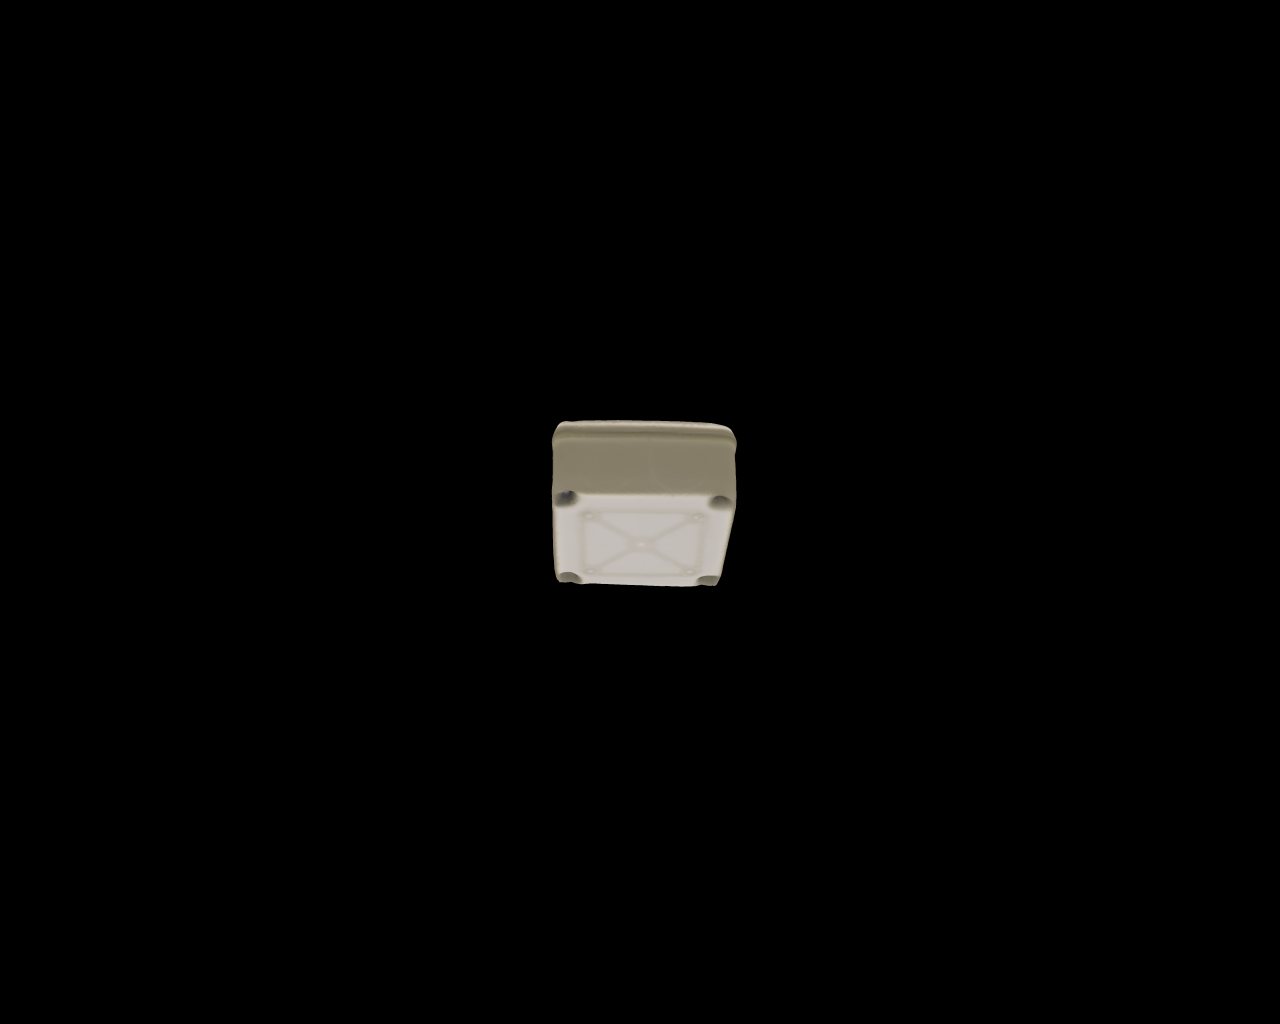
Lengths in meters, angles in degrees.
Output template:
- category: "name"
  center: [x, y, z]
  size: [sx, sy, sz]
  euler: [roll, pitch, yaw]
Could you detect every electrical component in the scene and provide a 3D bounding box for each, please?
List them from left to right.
- category: "electrical component"
  center: [0.001, -0.003, 0.650]
  size: [0.109, 0.056, 0.108]
  euler: [1, -34, -2]
